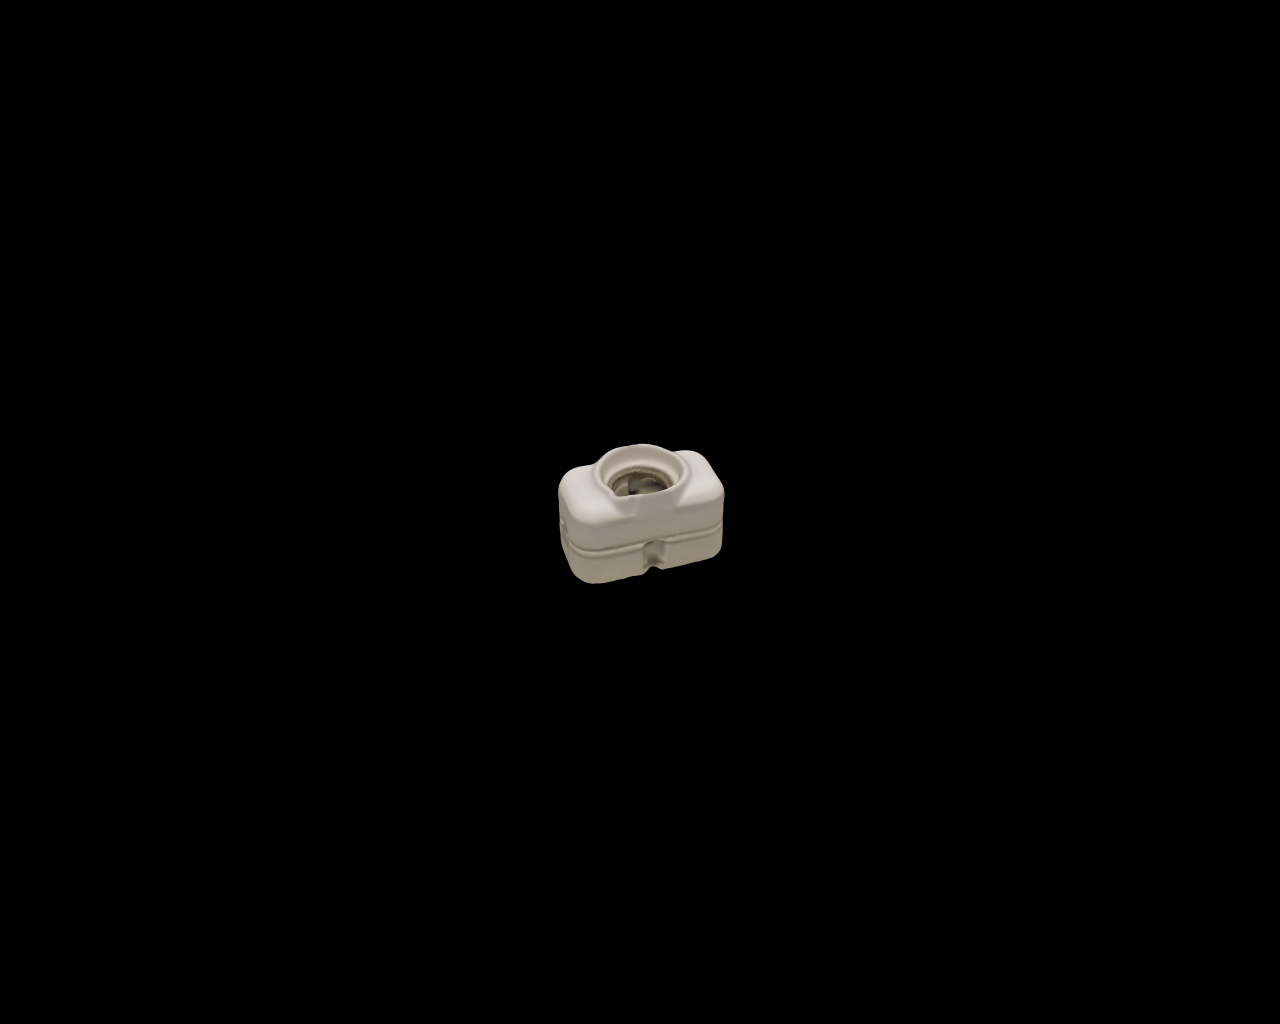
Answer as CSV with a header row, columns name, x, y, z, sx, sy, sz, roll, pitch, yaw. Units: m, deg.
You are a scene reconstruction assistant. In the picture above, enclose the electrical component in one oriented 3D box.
name,x,y,z,sx,sy,sz,roll,pitch,yaw
electrical component,0.001,-0.003,0.650,0.095,0.059,0.054,-11,39,-13
